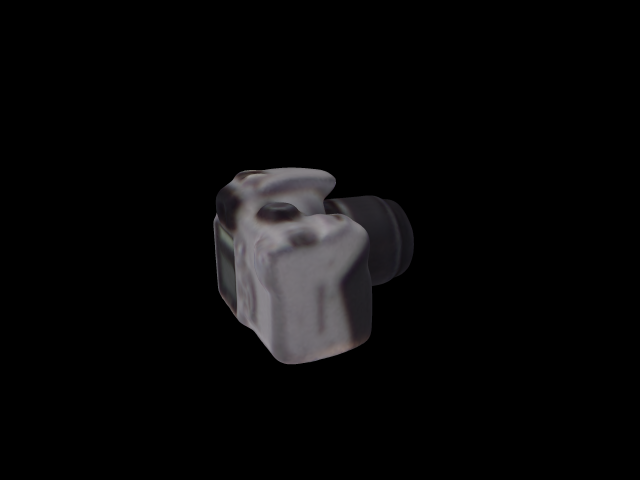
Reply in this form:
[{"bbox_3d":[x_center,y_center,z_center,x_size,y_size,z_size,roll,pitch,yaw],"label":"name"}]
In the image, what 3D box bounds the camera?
[{"bbox_3d":[0.004,0.001,0.400,0.137,0.101,0.142,-8,19,-24],"label":"camera"}]
